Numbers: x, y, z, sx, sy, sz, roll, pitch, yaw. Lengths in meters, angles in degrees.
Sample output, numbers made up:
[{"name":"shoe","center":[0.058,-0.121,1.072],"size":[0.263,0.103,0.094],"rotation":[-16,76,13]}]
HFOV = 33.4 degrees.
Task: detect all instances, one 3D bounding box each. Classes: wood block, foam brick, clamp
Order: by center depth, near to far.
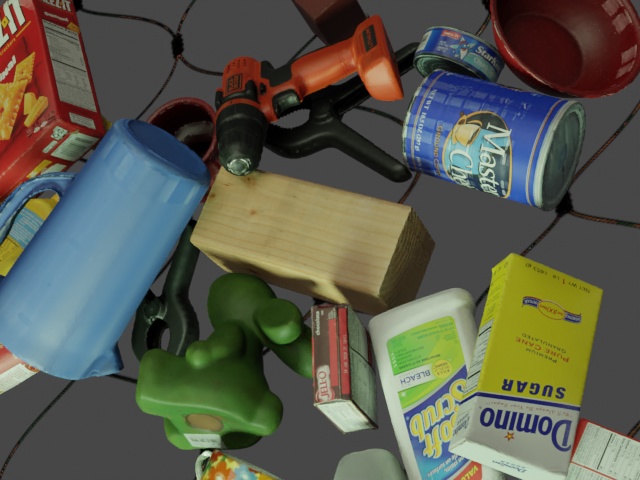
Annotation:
[{"name":"wood block","center":[-0.007,0.002,1.027],"size":[0.206,0.090,0.090],"rotation":[15,74,26]},{"name":"clamp","center":[-0.153,0.064,1.084],"size":[0.120,0.039,0.171],"rotation":[-34,61,28]},{"name":"clamp","center":[0.014,-0.137,1.110],"size":[0.210,0.036,0.164],"rotation":[5,63,25]},{"name":"foam brick","center":[0.011,-0.245,1.134],"size":[0.053,0.078,0.051],"rotation":[-41,61,1]}]

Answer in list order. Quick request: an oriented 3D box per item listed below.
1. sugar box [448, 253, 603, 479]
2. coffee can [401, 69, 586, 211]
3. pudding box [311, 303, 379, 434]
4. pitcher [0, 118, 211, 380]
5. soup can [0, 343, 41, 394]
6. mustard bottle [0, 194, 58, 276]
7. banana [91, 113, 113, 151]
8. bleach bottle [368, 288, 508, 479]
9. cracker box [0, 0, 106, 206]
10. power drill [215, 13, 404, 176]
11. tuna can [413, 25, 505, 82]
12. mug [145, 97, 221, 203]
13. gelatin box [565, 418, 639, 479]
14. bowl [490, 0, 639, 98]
[{"name":"sugar box","center":[0.175,0.108,0.897],"size":[0.093,0.048,0.176],"rotation":[21,62,-7]},{"name":"coffee can","center":[0.162,-0.095,0.994],"size":[0.140,0.102,0.103],"rotation":[19,76,27]},{"name":"pudding box","center":[0.022,0.116,0.952],"size":[0.039,0.113,0.090],"rotation":[-7,65,15]},{"name":"pitcher","center":[-0.220,0.000,1.037],"size":[0.243,0.149,0.145],"rotation":[-55,44,15]},{"name":"soup can","center":[-0.332,0.121,1.119],"size":[0.102,0.068,0.068],"rotation":[-30,60,8]},{"name":"mustard bottle","center":[-0.326,0.009,1.152],"size":[0.096,0.058,0.191],"rotation":[30,61,34]},{"name":"banana","center":[-0.235,-0.126,1.208],"size":[0.198,0.037,0.069],"rotation":[26,62,27]},{"name":"bleach bottle","center":[0.120,0.174,0.919],"size":[0.103,0.068,0.251],"rotation":[-21,64,11]},{"name":"cracker box","center":[-0.338,-0.164,1.215],"size":[0.164,0.072,0.214],"rotation":[-36,58,29]},{"name":"power drill","center":[-0.015,-0.145,1.049],"size":[0.188,0.057,0.184],"rotation":[-17,39,11]},{"name":"tuna can","center":[0.136,-0.174,1.049],"size":[0.086,0.086,0.033],"rotation":[20,79,28]},{"name":"mug","center":[-0.124,-0.084,1.116],"size":[0.117,0.081,0.093],"rotation":[37,85,30]},{"name":"gelatin box","center":[0.243,0.198,0.877],"size":[0.089,0.030,0.073],"rotation":[20,75,28]},{"name":"bowl","center":[0.225,-0.193,1.014],"size":[0.162,0.055,0.162],"rotation":[7,66,-15]}]
